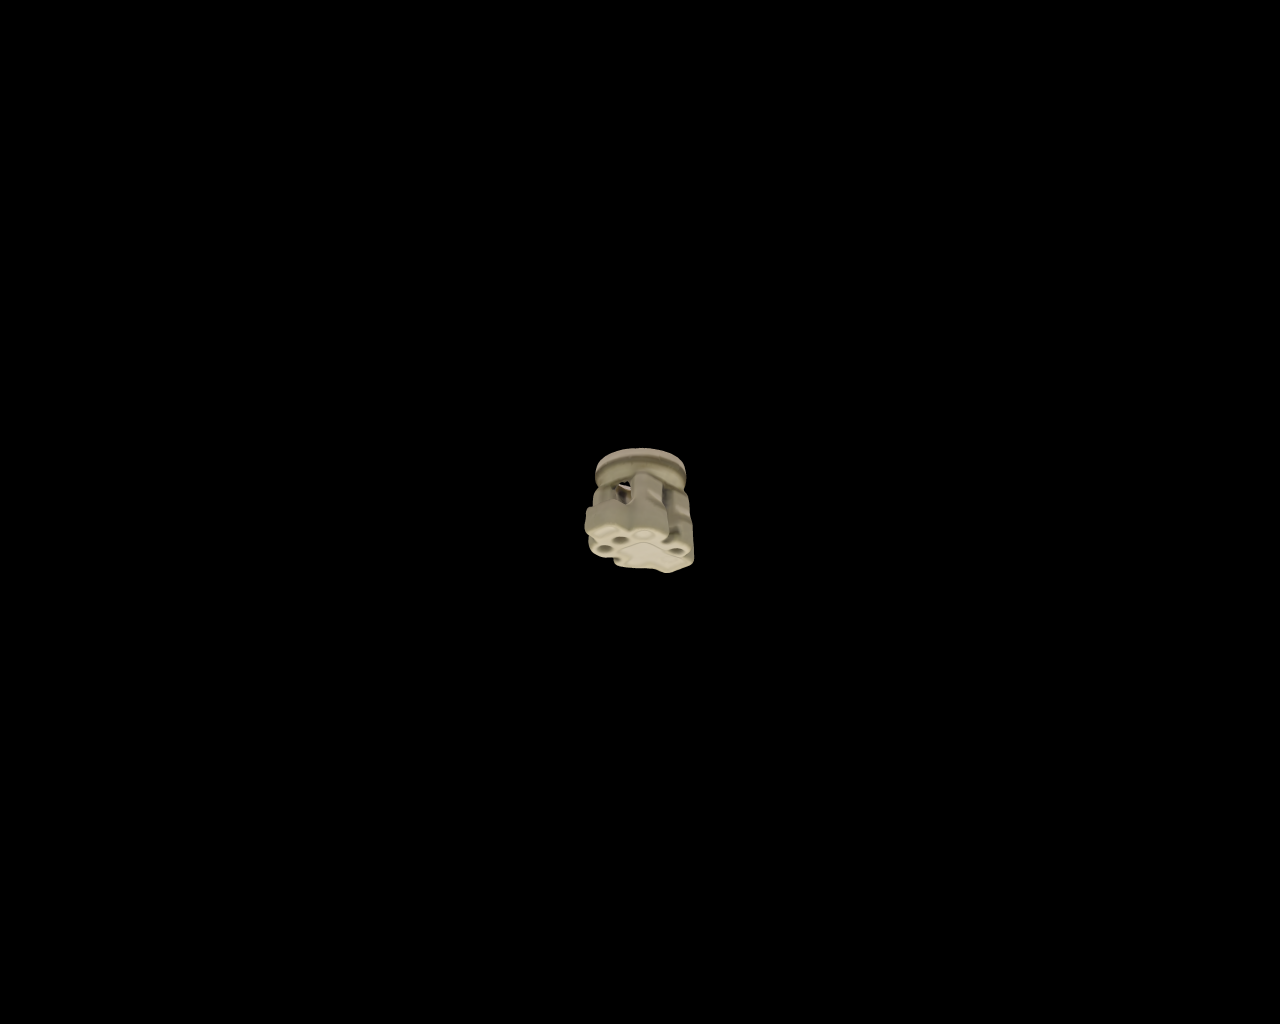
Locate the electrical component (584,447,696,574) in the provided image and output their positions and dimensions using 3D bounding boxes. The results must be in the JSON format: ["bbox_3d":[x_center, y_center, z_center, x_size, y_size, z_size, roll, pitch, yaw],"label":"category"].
[{"bbox_3d":[0.001,-0.003,0.650,0.058,0.057,0.078,-21,-33,36],"label":"electrical component"}]
